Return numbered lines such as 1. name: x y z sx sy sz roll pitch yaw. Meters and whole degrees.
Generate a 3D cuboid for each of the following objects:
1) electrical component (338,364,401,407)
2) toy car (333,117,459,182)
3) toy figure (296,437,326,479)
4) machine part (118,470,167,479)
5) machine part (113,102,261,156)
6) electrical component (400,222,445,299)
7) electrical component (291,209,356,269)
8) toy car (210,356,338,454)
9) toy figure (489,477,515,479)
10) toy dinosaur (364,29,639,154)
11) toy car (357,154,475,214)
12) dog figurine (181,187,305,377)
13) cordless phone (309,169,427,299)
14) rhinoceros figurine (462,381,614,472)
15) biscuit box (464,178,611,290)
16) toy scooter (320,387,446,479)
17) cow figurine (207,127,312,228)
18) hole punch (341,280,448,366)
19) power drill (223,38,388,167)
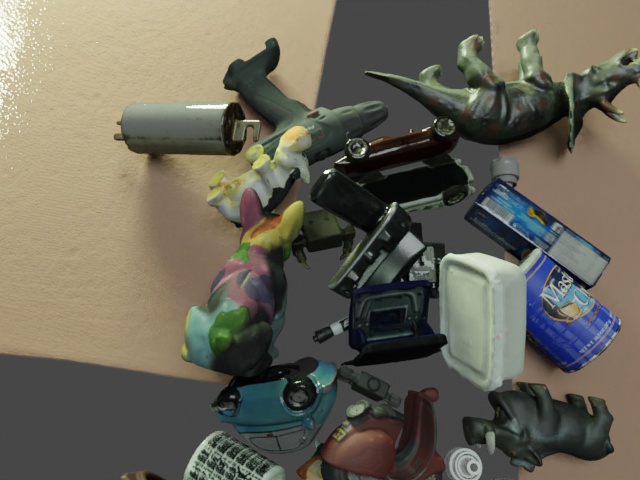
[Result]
1. electrical component: 0.066 0.192 0.704 0.094 0.063 0.021 27 70 4
2. toy car: 0.114 -0.136 0.816 0.202 0.089 0.053 -14 72 -7
3. toy figure: -0.010 0.315 0.659 0.064 0.058 0.154 39 68 -14
4. machine part: -0.146 0.335 0.564 0.201 0.201 0.087 37 69 10
5. machine part: -0.198 -0.163 0.782 0.243 0.079 0.079 3 68 19
6. electrical component: 0.143 0.025 0.781 0.075 0.047 0.119 4 71 -4
7. electrical component: 0.000 -0.003 0.785 0.102 0.045 0.078 -16 44 -12
8. toy car: -0.049 0.213 0.672 0.162 0.109 0.102 -13 92 4
9. toy figure: 0.182 0.350 0.648 0.180 0.082 0.089 -15 90 -17
10. toy dinosaur: 0.286 -0.215 0.848 0.405 0.131 0.192 -12 71 -2
11. toy car: 0.137 -0.075 0.813 0.202 0.056 0.073 -14 65 -11
12. dog figurine: -0.088 0.045 0.684 0.109 0.191 0.219 14 91 8
13. cordless phone: 0.037 -0.003 0.697 0.146 0.184 0.089 -52 43 10
14. rhinoceros figurine: 0.282 0.243 0.702 0.190 0.073 0.112 6 80 -4
15. biscuit box: 0.316 -0.004 0.795 0.203 0.062 0.059 38 73 10
16. toy scooter: 0.089 0.238 0.653 0.184 0.075 0.135 19 85 -28
17. cow figurine: -0.070 -0.083 0.759 0.167 0.098 0.068 -32 36 10
18. hole punch: 0.095 0.113 0.708 0.142 0.115 0.092 -9 65 -11
19. power drill: -0.036 -0.212 0.844 0.232 0.086 0.207 -35 84 -12
